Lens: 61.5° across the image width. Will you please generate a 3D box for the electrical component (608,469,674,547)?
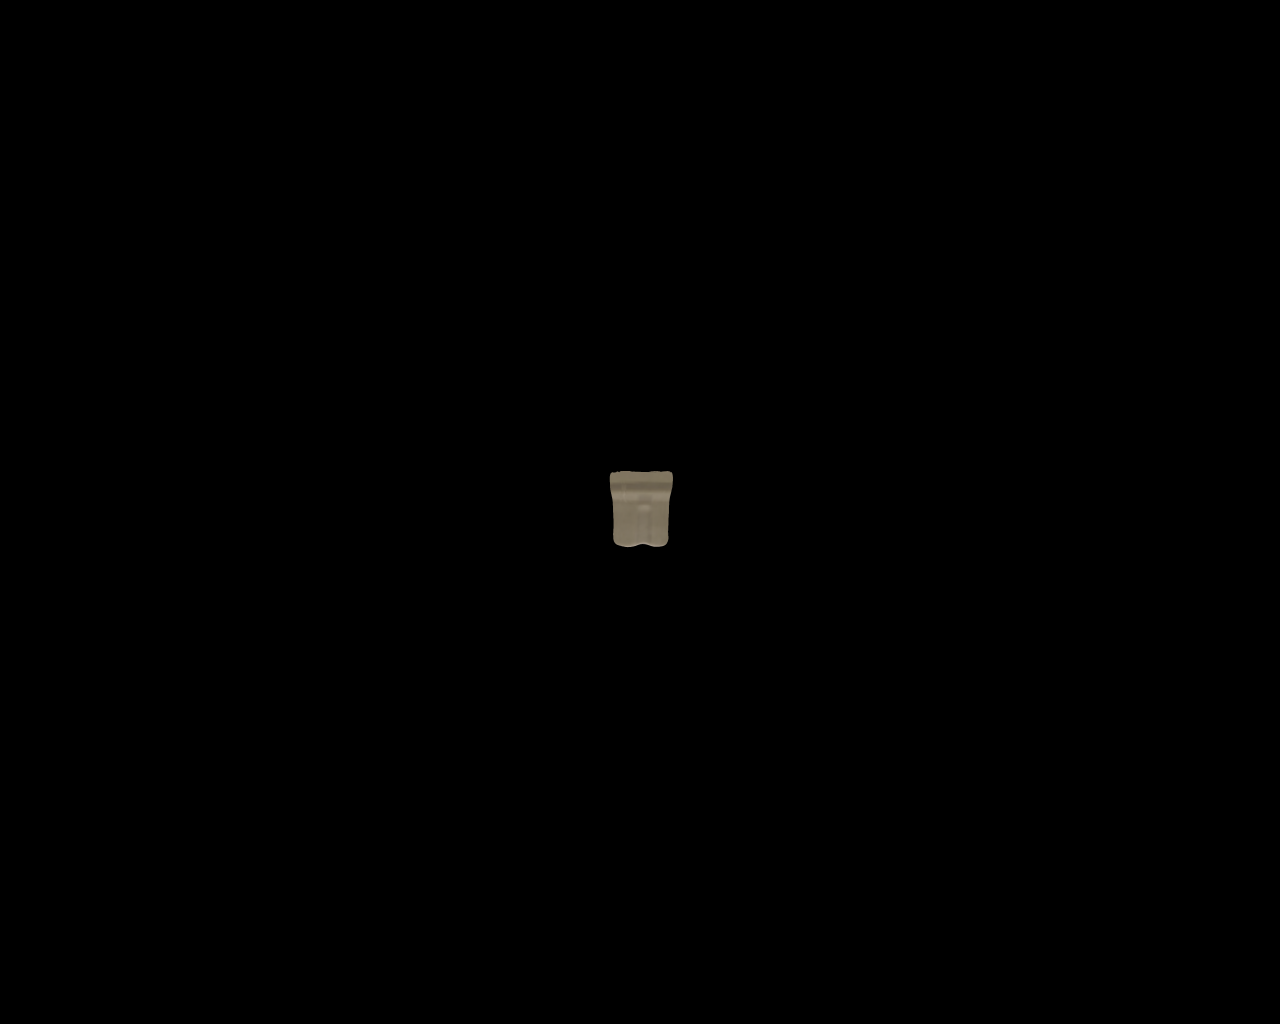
[{"bbox_3d":[0.001,-0.003,0.650,0.040,0.046,0.040,0,0,0],"label":"electrical component"}]
